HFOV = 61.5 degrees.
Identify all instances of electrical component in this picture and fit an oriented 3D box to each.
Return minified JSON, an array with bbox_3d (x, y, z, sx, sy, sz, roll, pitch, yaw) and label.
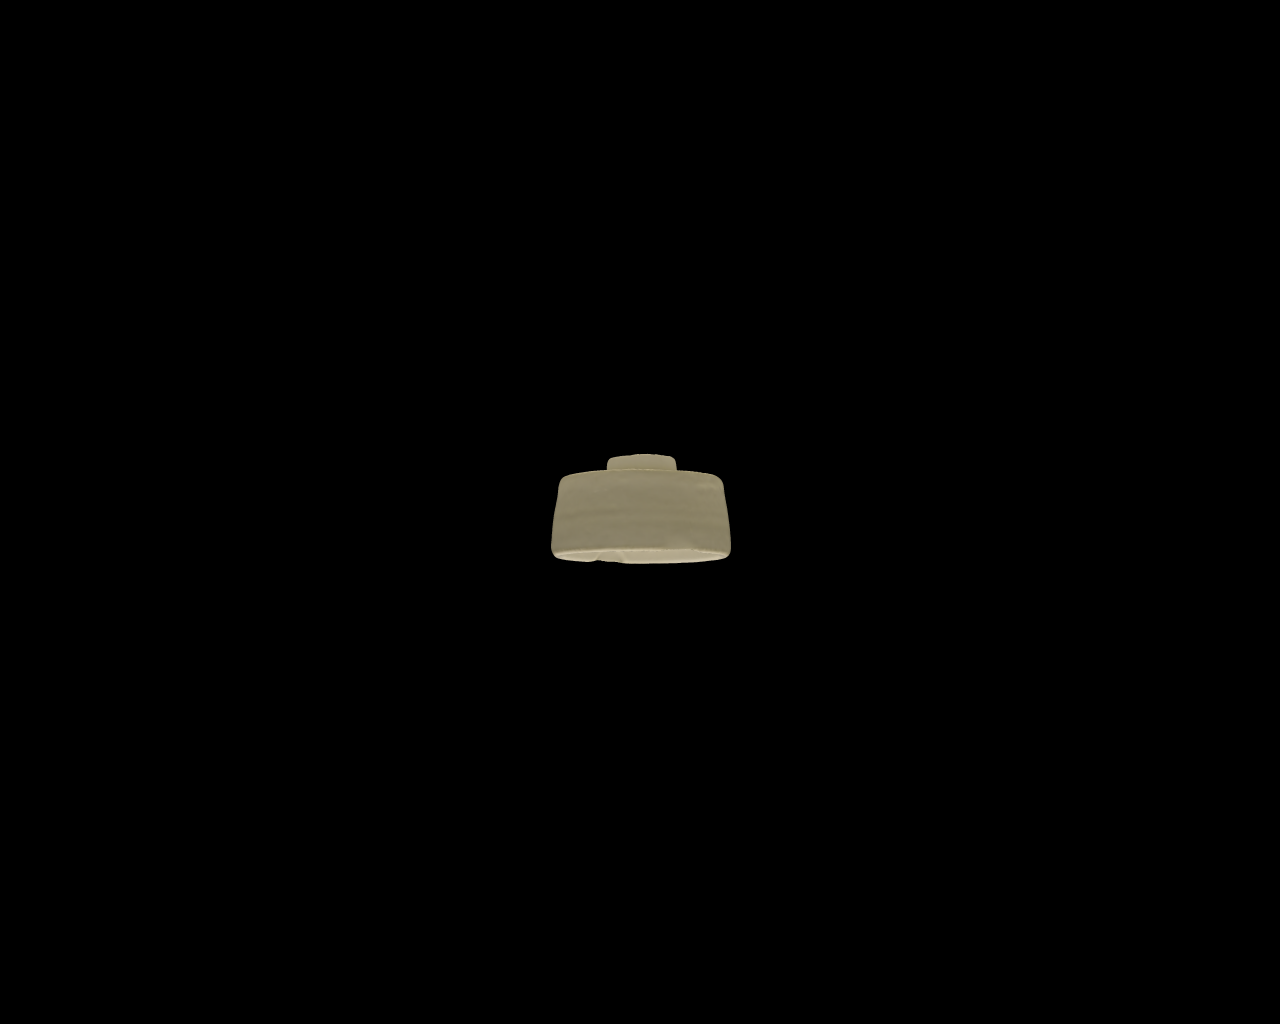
[{"bbox_3d":[0.001,-0.003,0.650,0.108,0.060,0.108,0,-7,0],"label":"electrical component"}]
